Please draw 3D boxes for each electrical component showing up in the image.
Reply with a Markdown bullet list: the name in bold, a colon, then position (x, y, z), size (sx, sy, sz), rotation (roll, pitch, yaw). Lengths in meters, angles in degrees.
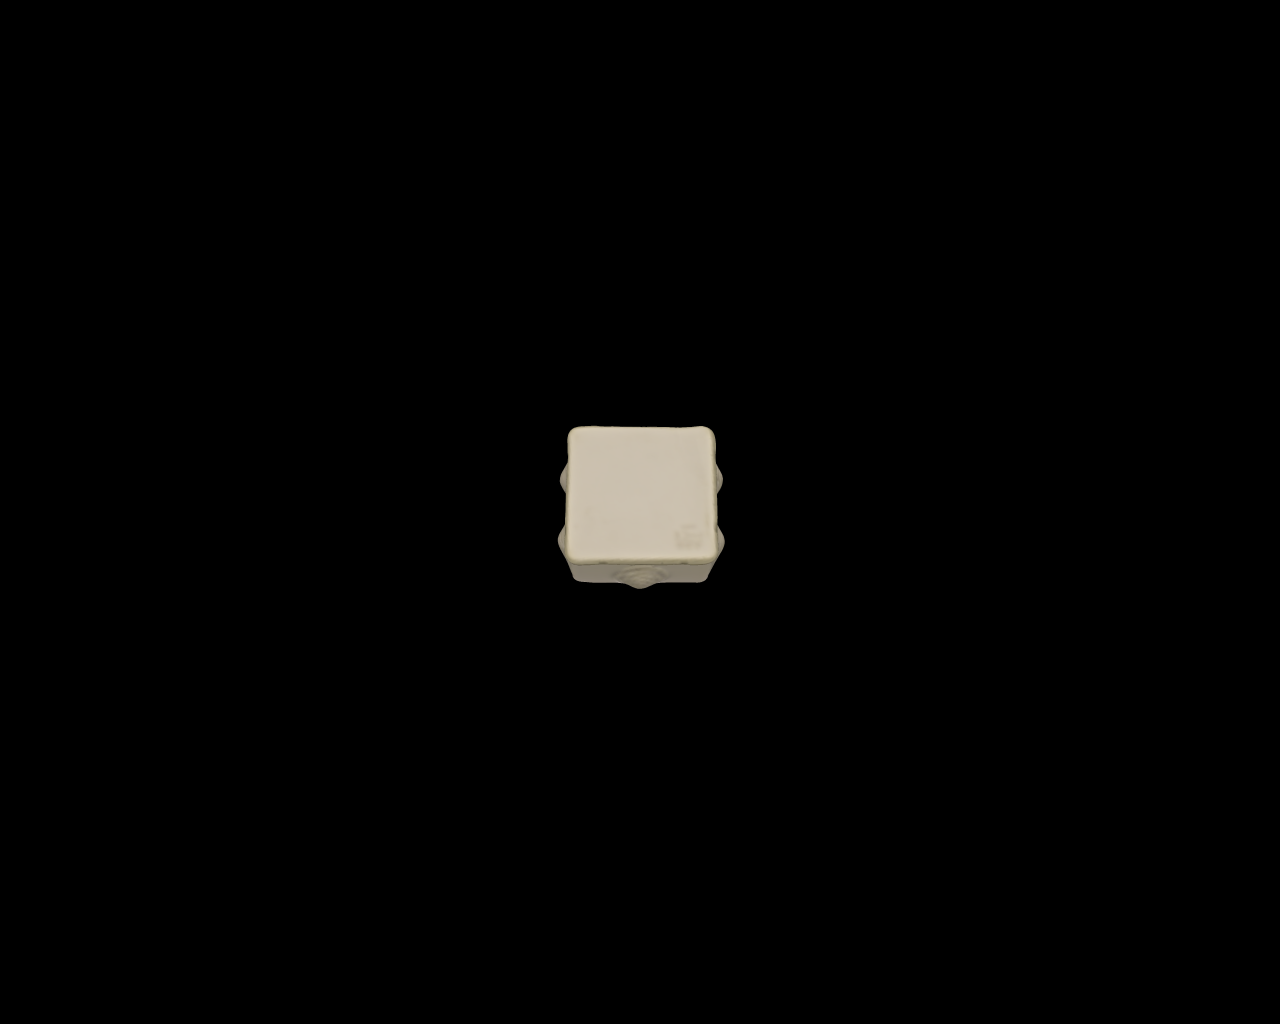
- **electrical component**: position (0.001, -0.003, 0.650), size (0.100, 0.100, 0.048), rotation (0, -24, 0)
